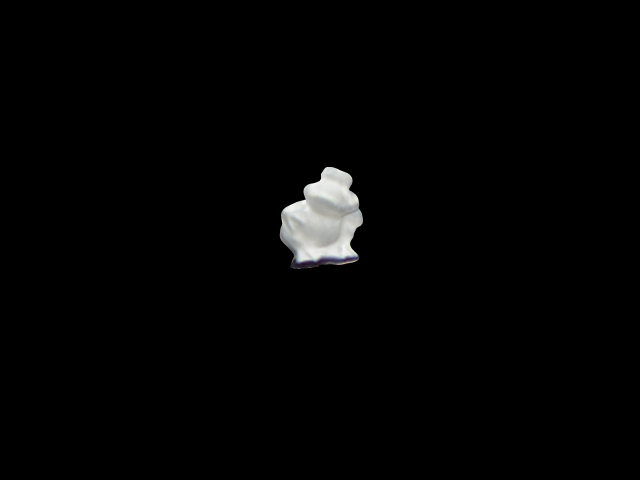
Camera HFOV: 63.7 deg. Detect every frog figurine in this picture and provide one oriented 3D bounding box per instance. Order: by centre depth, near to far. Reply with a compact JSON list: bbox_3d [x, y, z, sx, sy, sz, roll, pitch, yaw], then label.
[{"bbox_3d":[0.003,-0.043,0.850,0.137,0.158,0.124,1,12,4],"label":"frog figurine"}]
